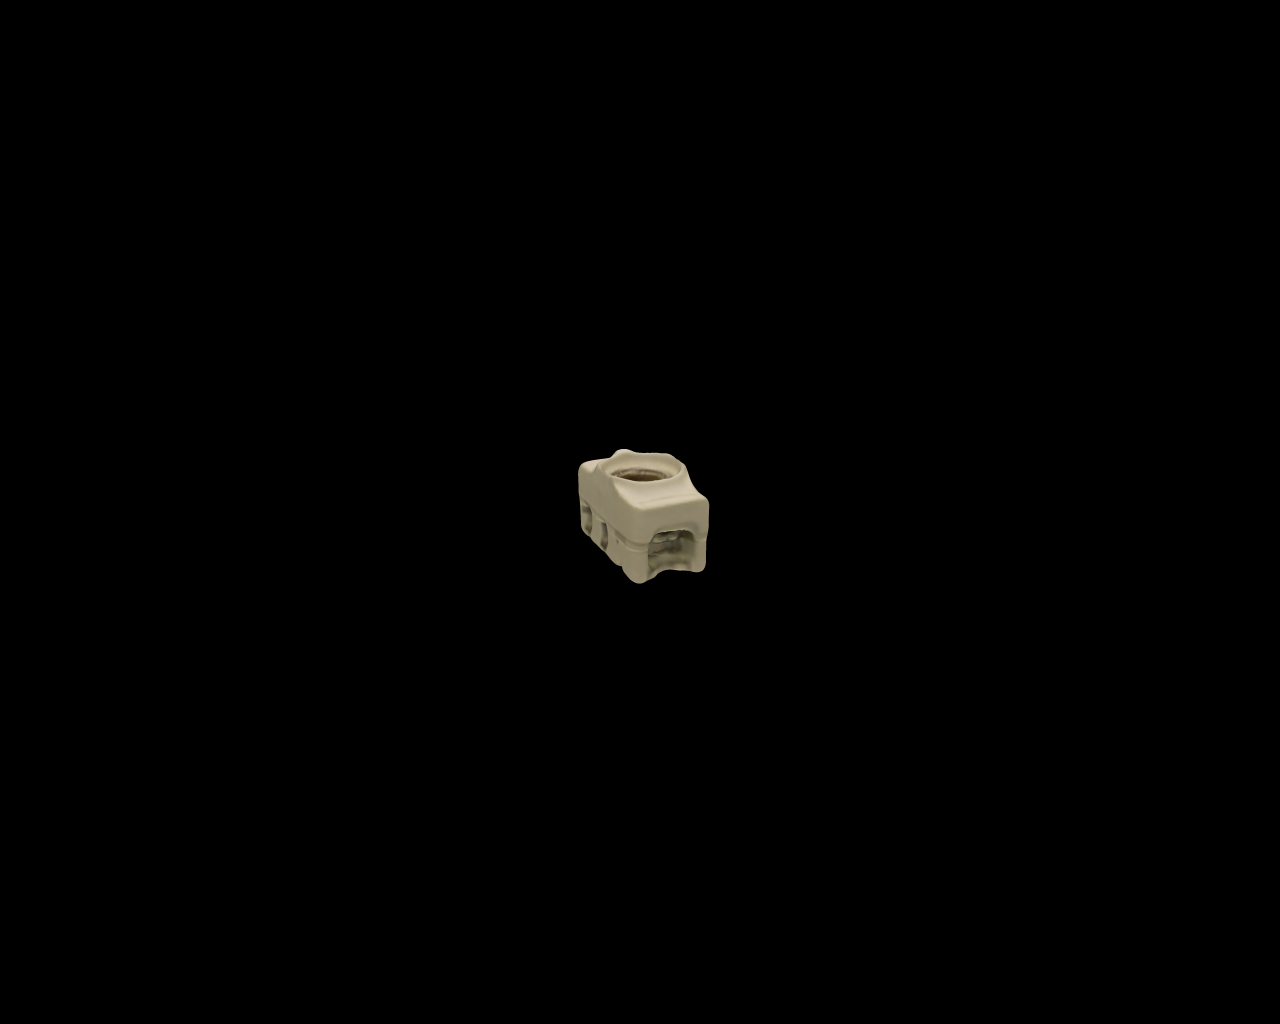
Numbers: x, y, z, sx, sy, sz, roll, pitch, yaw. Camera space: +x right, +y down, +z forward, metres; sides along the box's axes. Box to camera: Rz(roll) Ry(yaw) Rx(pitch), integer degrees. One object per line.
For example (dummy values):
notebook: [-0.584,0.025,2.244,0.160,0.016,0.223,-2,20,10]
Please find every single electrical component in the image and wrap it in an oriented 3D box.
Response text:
electrical component: [0.001,-0.003,0.650,0.050,0.055,0.089,-10,24,-22]
